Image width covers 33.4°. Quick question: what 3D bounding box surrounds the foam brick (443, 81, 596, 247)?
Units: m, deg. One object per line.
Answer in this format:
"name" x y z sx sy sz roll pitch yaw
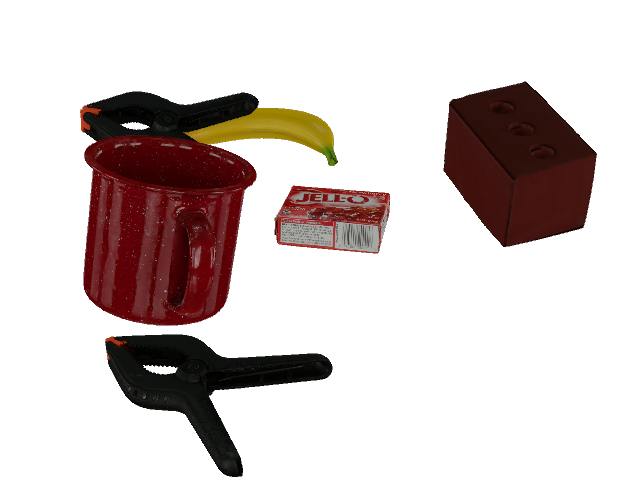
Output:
"foam brick" 0.110 -0.043 0.601 0.053 0.051 0.078 -15 44 -17

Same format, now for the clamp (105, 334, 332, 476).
"clamp" -0.105 0.126 0.979 0.210 0.036 0.164 20 37 31

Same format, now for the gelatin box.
"gelatin box" 0.011 -0.020 0.909 0.089 0.030 0.073 5 24 8

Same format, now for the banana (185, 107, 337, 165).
"banana" -0.065 -0.131 1.271 0.198 0.037 0.069 8 39 18

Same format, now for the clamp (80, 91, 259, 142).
"clamp" -0.139 -0.111 1.022 0.171 0.120 0.039 16 -45 -1

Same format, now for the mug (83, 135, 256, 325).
"mug" -0.081 -0.001 0.578 0.093 0.081 0.117 -1 23 -28
